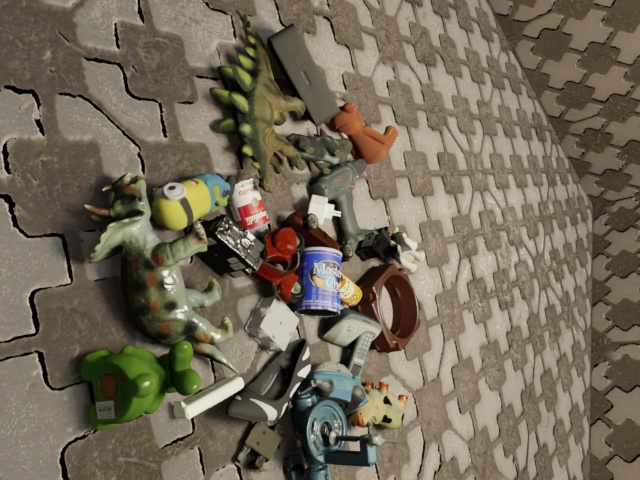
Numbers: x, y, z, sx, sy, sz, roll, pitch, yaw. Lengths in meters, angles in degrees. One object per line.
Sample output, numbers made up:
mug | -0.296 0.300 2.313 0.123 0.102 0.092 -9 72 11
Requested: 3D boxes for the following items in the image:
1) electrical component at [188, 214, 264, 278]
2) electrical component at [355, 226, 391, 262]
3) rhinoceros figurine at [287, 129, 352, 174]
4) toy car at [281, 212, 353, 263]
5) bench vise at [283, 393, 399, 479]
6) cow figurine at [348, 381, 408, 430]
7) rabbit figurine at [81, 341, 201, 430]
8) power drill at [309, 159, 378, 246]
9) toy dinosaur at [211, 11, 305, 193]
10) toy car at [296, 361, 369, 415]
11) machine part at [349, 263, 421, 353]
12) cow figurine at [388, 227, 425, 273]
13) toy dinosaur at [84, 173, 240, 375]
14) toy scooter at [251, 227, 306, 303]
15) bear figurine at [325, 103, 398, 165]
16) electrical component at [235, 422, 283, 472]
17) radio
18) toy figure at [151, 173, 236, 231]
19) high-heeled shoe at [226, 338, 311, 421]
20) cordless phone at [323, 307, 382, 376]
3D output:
electrical component | -0.177 0.017 1.030 0.134 0.115 0.058 46 52 -31
electrical component | 0.150 -0.001 1.445 0.047 0.075 0.119 48 51 -30
rhinoceros figurine | 0.001 -0.222 1.325 0.190 0.073 0.112 -4 45 -36
toy car | -0.003 -0.004 1.257 0.202 0.089 0.053 37 49 -38
bench vise | 0.024 0.412 1.049 0.128 0.241 0.223 14 67 -46
cow figurine | 0.135 0.411 1.305 0.194 0.086 0.127 40 51 -41
rabbit figurine | -0.267 0.212 0.862 0.170 0.159 0.121 1 69 -65
power drill | 0.081 -0.098 1.390 0.232 0.086 0.207 -24 101 -48
toy dinosaur | -0.134 -0.306 1.183 0.198 0.105 0.471 23 51 -39
toy car | 0.022 0.324 1.195 0.161 0.109 0.103 26 37 -30
machine part | 0.178 0.178 1.418 0.201 0.087 0.201 -39 107 -47
cow figurine | 0.218 0.015 1.494 0.098 0.068 0.167 30 16 -23
toy dinosaur | -0.264 0.089 0.906 0.192 0.131 0.404 -15 106 -11
toy scooter | -0.098 0.043 1.136 0.135 0.075 0.184 14 51 -26
bear figurine | 0.107 -0.302 1.455 0.195 0.120 0.132 46 44 -23
electrical component | -0.114 0.402 1.049 0.078 0.045 0.102 31 49 -6
radio | -0.041 -0.392 1.291 0.229 0.073 0.131 60 1 -18
toy figure | -0.235 -0.077 1.017 0.180 0.082 0.089 -26 97 -52
high-heeled shoe | -0.092 0.269 1.062 0.248 0.086 0.145 17 86 -65
cordless phone | 0.060 0.259 1.271 0.146 0.089 0.184 28 75 -42
